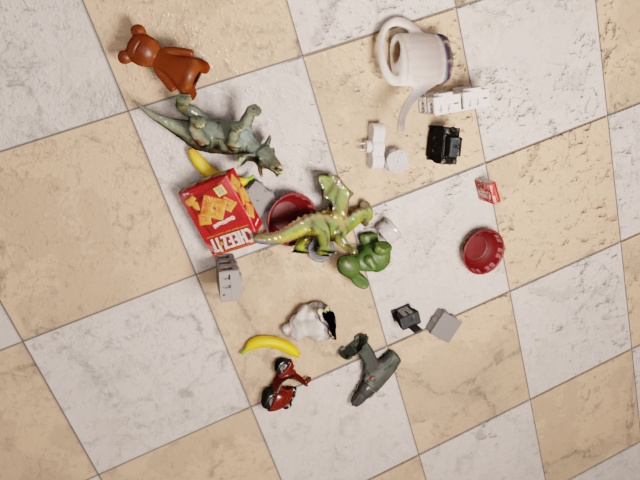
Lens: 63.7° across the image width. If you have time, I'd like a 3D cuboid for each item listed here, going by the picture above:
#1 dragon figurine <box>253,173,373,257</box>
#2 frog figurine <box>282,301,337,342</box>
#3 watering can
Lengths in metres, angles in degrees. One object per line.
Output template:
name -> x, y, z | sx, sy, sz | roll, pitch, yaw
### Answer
dragon figurine -> 0.005, -0.076, 1.507 | 0.409, 0.122, 0.244 | 12, 81, -35
frog figurine -> -0.033, 0.268, 1.635 | 0.158, 0.126, 0.135 | -19, 125, 28
watering can -> 0.279, -0.480, 1.484 | 0.225, 0.103, 0.350 | -6, 82, -16
